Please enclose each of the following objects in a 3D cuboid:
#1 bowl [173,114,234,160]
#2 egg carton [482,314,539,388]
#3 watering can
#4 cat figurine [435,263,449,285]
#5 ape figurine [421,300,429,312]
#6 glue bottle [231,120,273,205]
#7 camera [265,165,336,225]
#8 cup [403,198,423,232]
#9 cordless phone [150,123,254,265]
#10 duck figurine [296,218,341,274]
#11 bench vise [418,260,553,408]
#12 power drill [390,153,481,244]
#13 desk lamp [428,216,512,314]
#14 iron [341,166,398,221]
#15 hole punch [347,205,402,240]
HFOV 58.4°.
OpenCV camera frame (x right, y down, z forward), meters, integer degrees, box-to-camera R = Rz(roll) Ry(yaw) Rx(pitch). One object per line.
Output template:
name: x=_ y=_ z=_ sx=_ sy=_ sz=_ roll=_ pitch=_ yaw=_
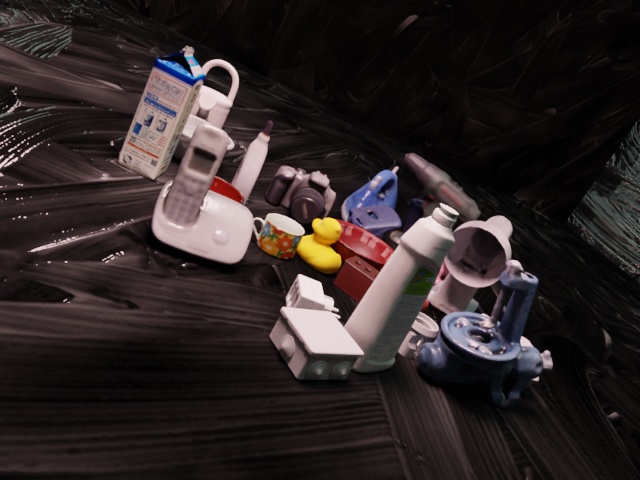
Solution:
bowl: x=-0.269 y=-0.204 z=1.195 sx=0.167 sy=0.074 sz=0.167 roll=26 pitch=19 yaw=-9
egg carton: x=0.312 y=0.194 z=1.006 sx=0.150 sy=0.069 sz=0.107 roll=30 pitch=19 yaw=4
watering can: x=-0.253 y=-0.320 z=1.329 sx=0.101 sy=0.194 sz=0.172 roll=16 pitch=23 yaw=-32
cat figurine: x=0.288 y=0.041 z=1.287 sx=0.067 sy=0.117 sz=0.127 roll=10 pitch=27 yaw=-44
ape figurine: x=0.174 y=0.087 z=1.051 sx=0.076 sy=0.092 sz=0.078 roll=27 pitch=19 yaw=-6
glue bottle: x=-0.130 y=-0.153 z=1.108 sx=0.037 sy=0.173 sz=0.078 roll=22 pitch=20 yaw=-19
camera: x=-0.036 y=-0.094 z=1.203 sx=0.143 sy=0.101 sz=0.137 roll=27 pitch=19 yaw=-6
cup: x=0.263 y=-0.053 z=1.527 sx=0.091 sy=0.095 sz=0.118 roll=28 pitch=19 yaw=-1
cordless phone: x=-0.153 y=-0.064 z=0.834 sx=0.148 sy=0.185 sz=0.094 roll=20 pitch=21 yaw=-24
duck figurine: x=0.010 y=0.004 z=1.041 sx=0.078 sy=0.086 sz=0.104 roll=10 pitch=26 yaw=-43
bench vise: x=0.276 y=0.136 z=0.873 sx=0.208 sy=0.219 sz=0.121 roll=14 pitch=24 yaw=-37
power drill: x=0.261 y=-0.072 z=1.397 sx=0.229 sy=0.208 sz=0.076 roll=32 pitch=19 yaw=10
desk lamp: x=0.300 y=0.051 z=1.132 sx=0.117 sy=0.213 sz=0.204 roll=35 pitch=20 yaw=17
iron: x=0.137 y=-0.116 z=1.437 sx=0.118 sy=0.141 sz=0.259 roll=32 pitch=19 yaw=10
hole punch: x=0.116 y=-0.036 z=1.282 sx=0.101 sy=0.091 sz=0.108 roll=18 pitch=22 yaw=-28
